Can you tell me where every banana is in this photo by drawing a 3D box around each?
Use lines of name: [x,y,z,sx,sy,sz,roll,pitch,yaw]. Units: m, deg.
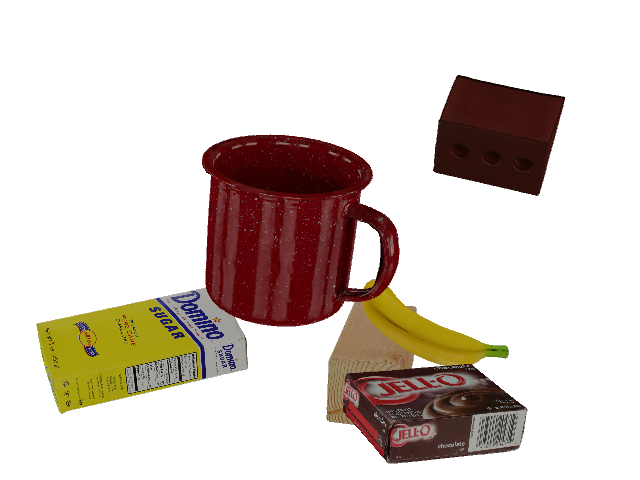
banana: [0.093,0.085,1.069,0.069,0.037,0.198,3,18,-42]

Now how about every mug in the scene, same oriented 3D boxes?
mug: [-0.011,-0.002,0.588,0.117,0.081,0.093,17,26,22]

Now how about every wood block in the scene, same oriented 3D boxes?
wood block: [0.071,0.159,1.407,0.091,0.090,0.206,5,18,9]

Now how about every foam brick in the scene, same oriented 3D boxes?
foam brick: [0.124,-0.073,0.744,0.078,0.051,0.053,13,-41,12]

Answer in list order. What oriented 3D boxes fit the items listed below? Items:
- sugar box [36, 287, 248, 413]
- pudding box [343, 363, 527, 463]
sugar box: [-0.164,0.097,0.981,0.176,0.048,0.093,-14,35,-17]
pudding box: [0.084,0.128,0.805,0.113,0.039,0.090,0,17,-21]
